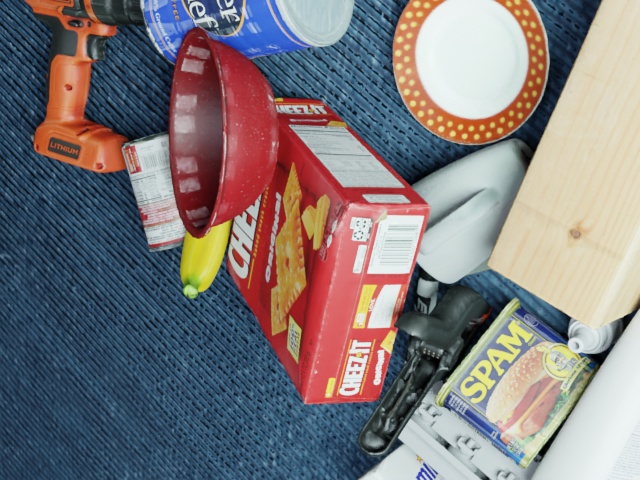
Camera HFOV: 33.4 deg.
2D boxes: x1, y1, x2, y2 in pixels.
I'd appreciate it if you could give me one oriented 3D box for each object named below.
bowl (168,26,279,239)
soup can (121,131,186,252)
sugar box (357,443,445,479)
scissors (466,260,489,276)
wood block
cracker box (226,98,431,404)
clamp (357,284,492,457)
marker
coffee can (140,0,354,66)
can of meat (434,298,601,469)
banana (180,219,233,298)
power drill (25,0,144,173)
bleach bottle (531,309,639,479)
[{"bbox_3d":[-0.072,-0.082,0.825,0.162,0.055,0.162,178,90,-69],"label":"bowl"},{"bbox_3d":[-0.137,-0.047,0.978,0.069,0.068,0.102,-10,98,37],"label":"soup can"},{"bbox_3d":[0.109,0.250,0.882,0.048,0.093,0.176,-43,79,35],"label":"sugar box"},{"bbox_3d":[0.189,0.013,0.798,0.202,0.016,0.096,-40,76,36],"label":"scissors"},{"bbox_3d":[0.202,-0.057,0.706,0.091,0.090,0.206,33,115,28],"label":"wood block"},{"bbox_3d":[-0.005,0.001,0.834,0.214,0.072,0.164,-128,45,-55],"label":"cracker box"},{"bbox_3d":[0.081,0.090,0.799,0.039,0.171,0.120,34,114,20],"label":"clamp"},{"bbox_3d":[0.086,0.061,0.885,0.020,0.020,0.121,20,115,29],"label":"marker"},{"bbox_3d":[-0.058,-0.196,0.853,0.141,0.102,0.103,-3,103,36],"label":"coffee can"},{"bbox_3d":[0.151,0.110,0.810,0.084,0.057,0.102,38,83,17],"label":"can of meat"},{"bbox_3d":[-0.088,-0.036,0.928,0.070,0.037,0.198,149,134,-65],"label":"banana"},{"bbox_3d":[-0.209,-0.162,1.001,0.185,0.057,0.188,18,111,34],"label":"power drill"},{"bbox_3d":[0.244,0.099,0.749,0.251,0.102,0.068,-66,33,22],"label":"bleach bottle"}]
